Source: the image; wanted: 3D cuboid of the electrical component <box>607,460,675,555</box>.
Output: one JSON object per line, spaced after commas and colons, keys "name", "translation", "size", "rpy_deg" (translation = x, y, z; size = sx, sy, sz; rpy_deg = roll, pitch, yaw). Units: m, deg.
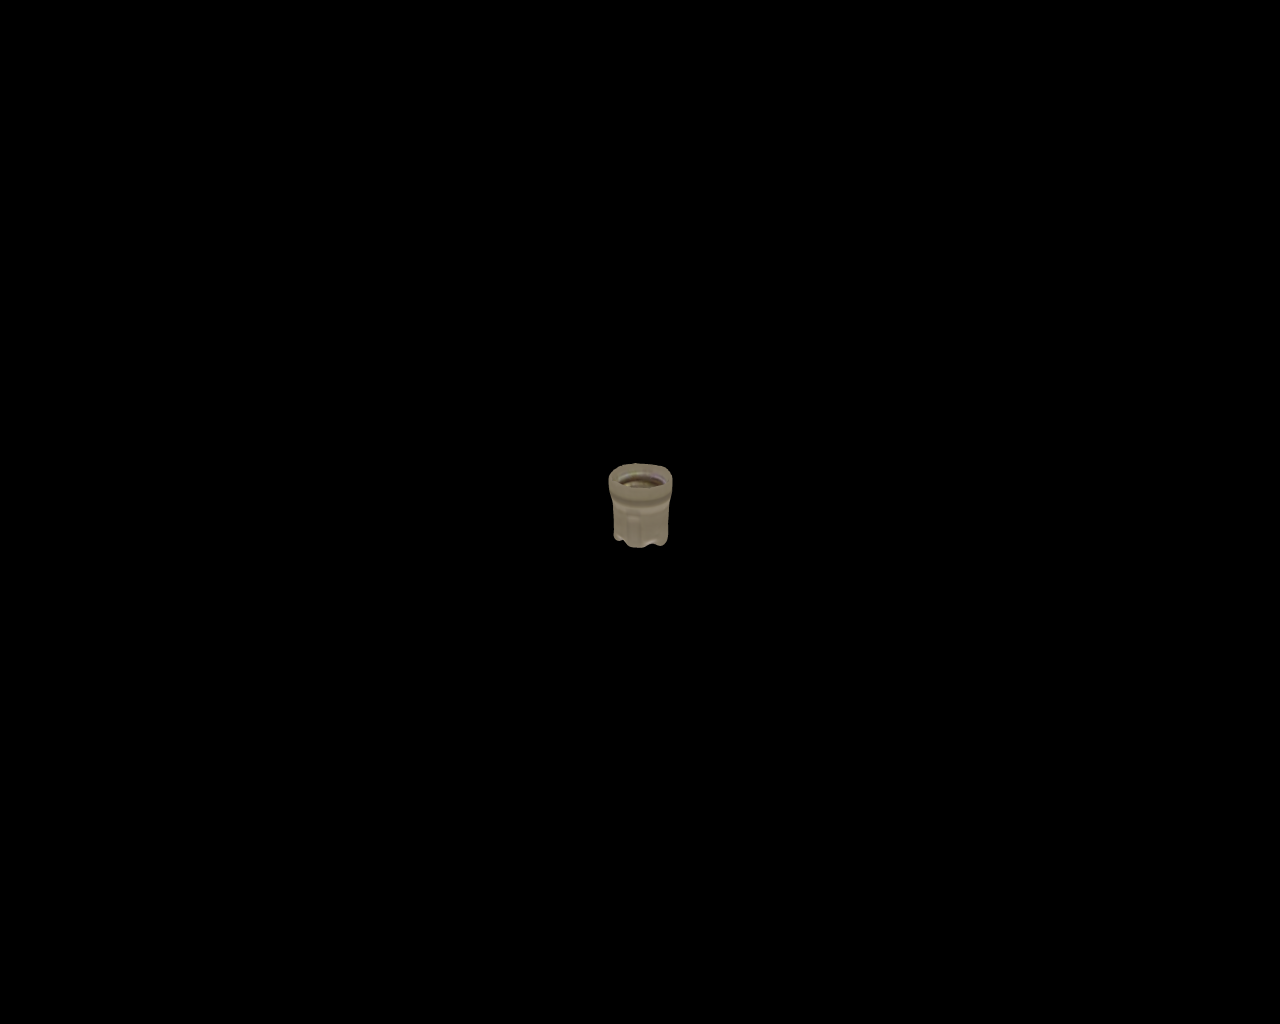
{"name": "electrical component", "translation": [0.001, -0.003, 0.650], "size": [0.040, 0.046, 0.040], "rpy_deg": [0, 27, 0]}
